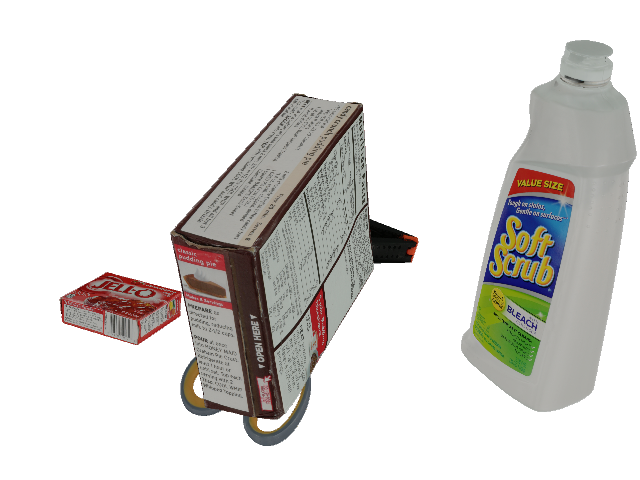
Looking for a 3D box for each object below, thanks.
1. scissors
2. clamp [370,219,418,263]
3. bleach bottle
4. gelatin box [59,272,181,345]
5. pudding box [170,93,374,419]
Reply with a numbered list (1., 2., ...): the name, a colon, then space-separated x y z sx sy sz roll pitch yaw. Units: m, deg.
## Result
1. scissors: -0.038 0.050 0.736 0.096 0.201 0.016 -1 -41 10
2. clamp: 0.008 -0.007 1.195 0.210 0.036 0.164 15 21 -5
3. bleach bottle: 0.154 -0.012 0.712 0.068 0.251 0.103 -16 35 -27
4. gelatin box: -0.187 0.062 1.003 0.089 0.030 0.073 14 23 23
5. pudding box: -0.014 0.005 0.444 0.039 0.090 0.113 8 38 21
